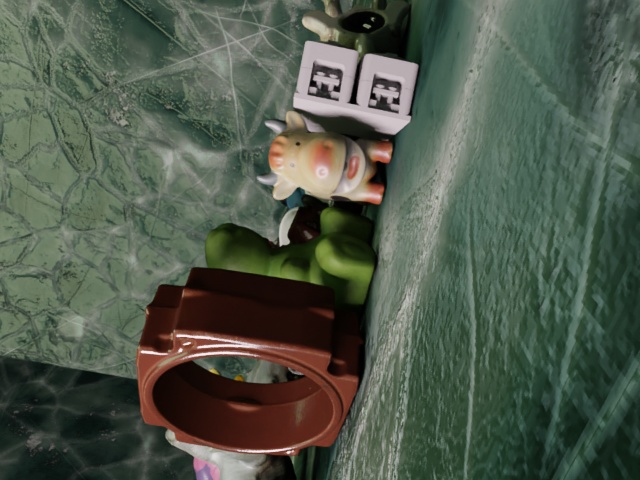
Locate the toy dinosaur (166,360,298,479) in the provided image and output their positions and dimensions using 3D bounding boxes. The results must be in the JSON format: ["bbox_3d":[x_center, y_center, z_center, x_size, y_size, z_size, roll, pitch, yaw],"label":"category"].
[{"bbox_3d":[-0.071,0.309,0.624,0.131,0.192,0.405,-37,45,32],"label":"toy dinosaur"}]

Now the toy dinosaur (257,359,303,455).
[{"bbox_3d":[-0.069,0.269,0.941,0.470,0.105,0.198,85,-172,-61],"label":"toy dinosaur"}]

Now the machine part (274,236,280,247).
[{"bbox_3d":[-0.036,0.042,1.018,0.039,0.138,0.084,-25,35,33],"label":"machine part"}]

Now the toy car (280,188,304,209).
[{"bbox_3d":[-0.007,-0.081,1.050,0.103,0.109,0.162,-60,17,12],"label":"toy car"}]

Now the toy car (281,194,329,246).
[{"bbox_3d":[-0.002,-0.002,0.767,0.089,0.053,0.202,-64,-15,-5],"label":"toy car"}]

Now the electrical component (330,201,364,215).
[{"bbox_3d":[0.026,-0.001,0.668,0.078,0.045,0.102,-83,5,-66],"label":"electrical component"}]

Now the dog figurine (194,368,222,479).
[{"bbox_3d":[-0.135,0.300,0.768,0.192,0.108,0.219,-6,110,64],"label":"dog figurine"}]

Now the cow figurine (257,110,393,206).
[{"bbox_3d":[0.007,-0.079,0.559,0.195,0.127,0.085,-89,7,-85],"label":"cow figurine"}]

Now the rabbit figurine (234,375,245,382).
[{"bbox_3d":[-0.168,0.380,1.143,0.122,0.162,0.173,-39,-25,1],"label":"rabbit figurine"}]

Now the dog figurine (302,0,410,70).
[{"bbox_3d":[0.050,-0.210,0.689,0.190,0.121,0.172,84,-166,-48],"label":"dog figurine"}]

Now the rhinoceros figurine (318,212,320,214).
[{"bbox_3d":[0.029,-0.130,0.895,0.112,0.073,0.190,80,-164,-68],"label":"rhinoceros figurine"}]

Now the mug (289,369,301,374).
[{"bbox_3d":[-0.021,0.109,0.665,0.081,0.109,0.107,-42,43,50],"label":"mug"}]

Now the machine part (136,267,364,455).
[{"bbox_3d":[-0.069,0.128,0.523,0.087,0.201,0.200,-88,9,-47],"label":"machine part"}]

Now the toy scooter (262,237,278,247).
[{"bbox_3d":[-0.080,0.059,0.766,0.135,0.075,0.184,71,-162,6],"label":"toy scooter"}]

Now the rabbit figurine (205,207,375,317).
[{"bbox_3d":[-0.039,0.033,0.578,0.121,0.170,0.159,-83,6,-55],"label":"rabbit figurine"}]
